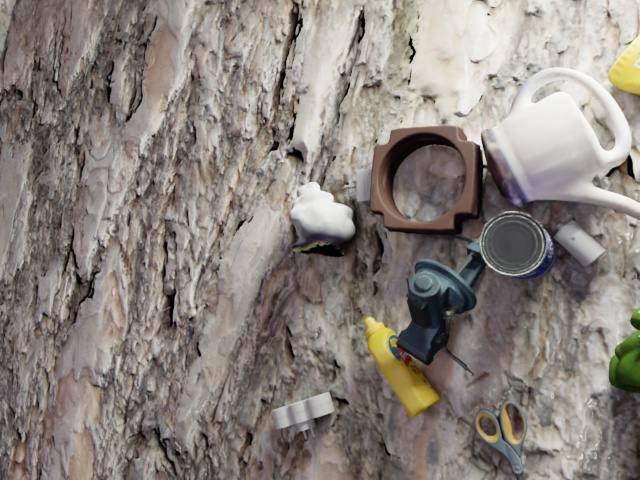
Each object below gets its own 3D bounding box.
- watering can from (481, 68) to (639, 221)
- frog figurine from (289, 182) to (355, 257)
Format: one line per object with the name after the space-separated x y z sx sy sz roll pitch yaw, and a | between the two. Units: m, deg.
0.410 -0.123 0.863 0.222 0.103 0.353 -27 70 24 | watering can
0.003 -0.054 1.071 0.137 0.121 0.162 -1 71 -4 | frog figurine
